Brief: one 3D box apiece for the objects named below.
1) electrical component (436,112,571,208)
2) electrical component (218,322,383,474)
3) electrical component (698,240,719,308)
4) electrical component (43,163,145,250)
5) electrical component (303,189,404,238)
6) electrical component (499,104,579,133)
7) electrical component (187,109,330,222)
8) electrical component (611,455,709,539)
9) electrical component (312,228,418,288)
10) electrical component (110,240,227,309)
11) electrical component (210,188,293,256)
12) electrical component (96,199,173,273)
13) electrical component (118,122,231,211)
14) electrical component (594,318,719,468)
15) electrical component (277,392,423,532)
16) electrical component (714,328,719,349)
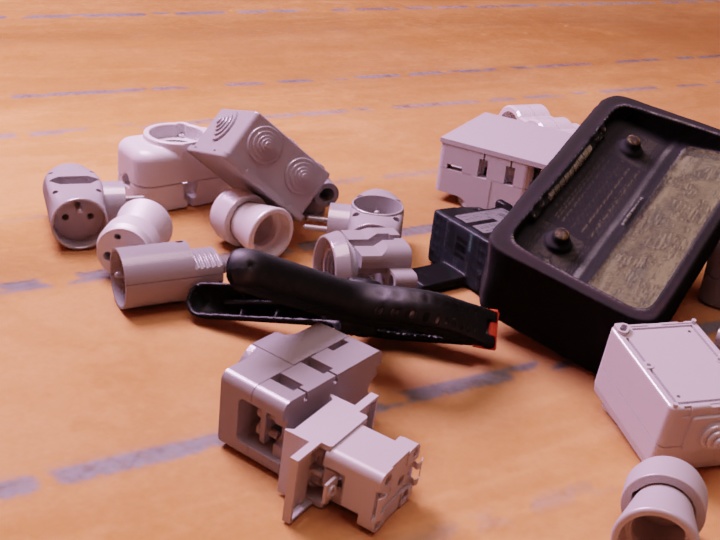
[{"bbox_3d":[0.177,-0.085,0.996,0.186,0.060,0.105,18,28,24],"label":"electrical component"},{"bbox_3d":[-0.038,0.072,0.632,0.056,0.050,0.089,24,30,31],"label":"electrical component"},{"bbox_3d":[0.323,0.003,0.846,0.095,0.059,0.054,18,28,23],"label":"electrical component"},{"bbox_3d":[-0.210,-0.053,0.861,0.079,0.043,0.077,-3,27,-20],"label":"electrical component"},{"bbox_3d":[-0.006,-0.034,0.868,0.079,0.044,0.077,7,25,1],"label":"electrical component"},{"bbox_3d":[0.207,-0.132,1.110,0.074,0.052,0.138,-6,28,-25],"label":"electrical component"},{"bbox_3d":[-0.083,-0.088,0.884,0.100,0.048,0.100,39,-10,-27],"label":"electrical component"},{"bbox_3d":[0.158,0.129,0.564,0.045,0.045,0.055,14,26,16],"label":"electrical component"},{"bbox_3d":[0.000,0.000,0.784,0.057,0.058,0.078,-1,26,-21],"label":"electrical component"},{"bbox_3d":[-0.133,0.001,0.766,0.081,0.043,0.043,-8,29,-26],"label":"electrical component"},{"bbox_3d":[-0.087,-0.037,0.855,0.045,0.045,0.055,-18,34,-40],"label":"electrical component"},{"bbox_3d":[-0.169,-0.023,0.808,0.045,0.045,0.055,8,26,3],"label":"electrical component"},{"bbox_3d":[-0.160,-0.091,0.935,0.095,0.059,0.054,-14,32,-35],"label":"electrical component"},{"bbox_3d":[0.194,0.082,0.658,0.062,0.061,0.096,-3,35,-17],"label":"electrical component"},{"bbox_3d":[-0.004,0.105,0.581,0.064,0.042,0.081,21,30,25],"label":"electrical component"},{"bbox_3d":[0.280,0.056,0.736,0.056,0.050,0.089,20,29,28],"label":"electrical component"}]
